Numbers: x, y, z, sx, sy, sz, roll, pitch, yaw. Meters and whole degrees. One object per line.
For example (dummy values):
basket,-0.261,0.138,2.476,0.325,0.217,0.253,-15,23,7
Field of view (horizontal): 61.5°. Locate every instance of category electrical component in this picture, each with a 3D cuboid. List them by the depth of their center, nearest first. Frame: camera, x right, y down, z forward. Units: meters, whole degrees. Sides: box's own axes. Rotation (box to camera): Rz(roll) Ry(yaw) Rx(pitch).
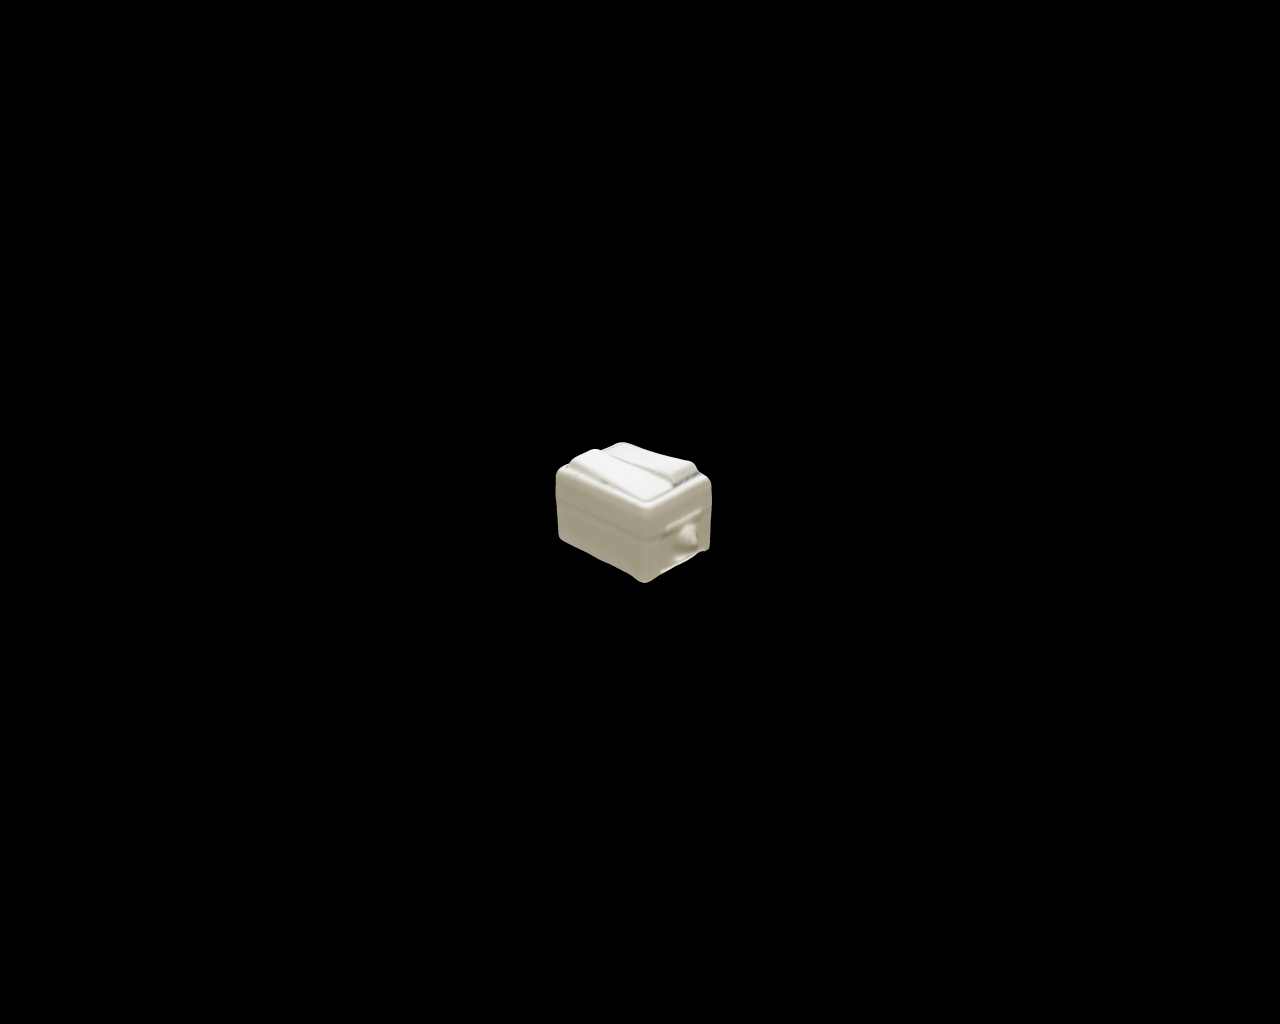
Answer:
electrical component,0.001,-0.003,0.650,0.096,0.061,0.062,25,37,38
